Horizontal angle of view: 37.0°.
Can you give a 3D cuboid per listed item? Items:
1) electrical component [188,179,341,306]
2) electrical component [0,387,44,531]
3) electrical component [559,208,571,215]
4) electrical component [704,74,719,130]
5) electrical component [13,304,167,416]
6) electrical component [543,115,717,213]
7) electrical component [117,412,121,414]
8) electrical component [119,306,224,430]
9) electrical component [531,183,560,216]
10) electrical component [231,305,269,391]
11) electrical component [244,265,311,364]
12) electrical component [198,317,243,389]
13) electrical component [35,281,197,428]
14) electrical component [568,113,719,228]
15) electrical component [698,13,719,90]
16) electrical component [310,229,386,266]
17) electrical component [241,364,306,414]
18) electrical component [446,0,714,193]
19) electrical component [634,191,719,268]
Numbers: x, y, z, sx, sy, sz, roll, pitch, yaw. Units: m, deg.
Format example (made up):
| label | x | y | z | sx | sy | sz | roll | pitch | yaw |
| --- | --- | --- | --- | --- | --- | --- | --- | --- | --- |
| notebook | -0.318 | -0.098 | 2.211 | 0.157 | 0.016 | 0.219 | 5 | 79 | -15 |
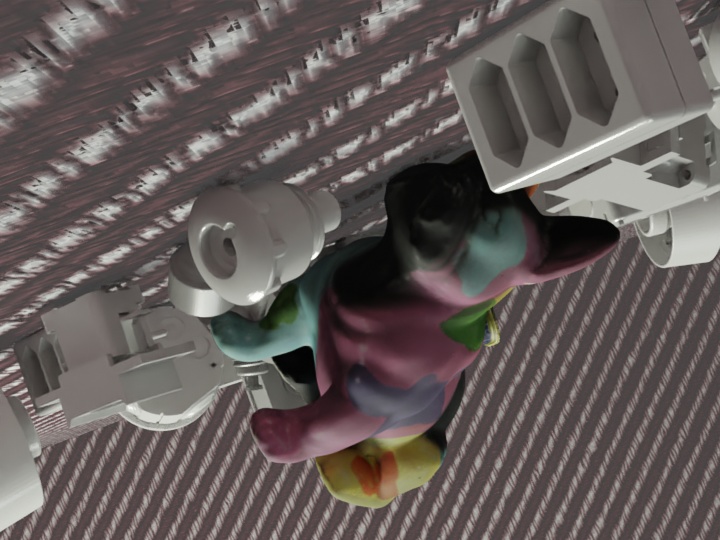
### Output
| label | x | y | z | sx | sy | sz | roll | pitch | yaw |
| --- | --- | --- | --- | --- | --- | --- | --- | --- | --- |
| electrical component | -0.034 | -0.016 | 0.433 | 0.062 | 0.048 | 0.048 | -24 | 179 | -44 |
| electrical component | -0.230 | 0.107 | 0.653 | 0.060 | 0.108 | 0.108 | -24 | 177 | -28 |
| electrical component | 0.147 | -0.041 | 0.853 | 0.062 | 0.048 | 0.048 | -13 | 175 | -1 |
| electrical component | 0.189 | -0.087 | 0.508 | 0.079 | 0.044 | 0.077 | -19 | 174 | -10 |
| electrical component | -0.152 | 0.048 | 0.655 | 0.083 | 0.047 | 0.076 | -24 | 175 | 38 |
| electrical component | 0.122 | -0.055 | 0.489 | 0.064 | 0.042 | 0.081 | 11 | 160 | -28 |
| electrical component | -0.186 | 0.089 | 0.890 | 0.078 | 0.058 | 0.057 | -20 | 178 | 5 |
| electrical component | -0.132 | 0.066 | 0.728 | 0.080 | 0.080 | 0.051 | -18 | 170 | -20 |
| electrical component | 0.078 | -0.020 | 0.701 | 0.062 | 0.061 | 0.096 | -16 | 174 | -37 |
| electrical component | -0.076 | 0.043 | 0.734 | 0.040 | 0.078 | 0.040 | -6 | 180 | 0 |
| electrical component | -0.049 | 0.027 | 0.687 | 0.048 | 0.066 | 0.055 | -16 | 140 | -34 |
| electrical component | -0.109 | 0.061 | 0.861 | 0.108 | 0.060 | 0.108 | -18 | 176 | -1 |
| electrical component | -0.132 | 0.043 | 0.562 | 0.081 | 0.063 | 0.042 | -23 | 173 | 30 |
| electrical component | 0.159 | -0.062 | 0.574 | 0.096 | 0.061 | 0.061 | -19 | 175 | -8 |
| electrical component | 0.159 | -0.086 | 0.414 | 0.066 | 0.048 | 0.055 | -22 | -178 | 18 |
| electrical component | 0.000 | 0.000 | 0.741 | 0.081 | 0.042 | 0.064 | -16 | 177 | -33 |
| electrical component | -0.049 | 0.061 | 0.792 | 0.078 | 0.113 | 0.057 | -18 | 171 | -22 |
| electrical component | 0.082 | -0.063 | 0.356 | 0.077 | 0.047 | 0.066 | -16 | 175 | -43 |
| electrical component | 0.237 | -0.052 | 0.791 | 0.064 | 0.099 | 0.099 | -13 | 175 | -3 |
